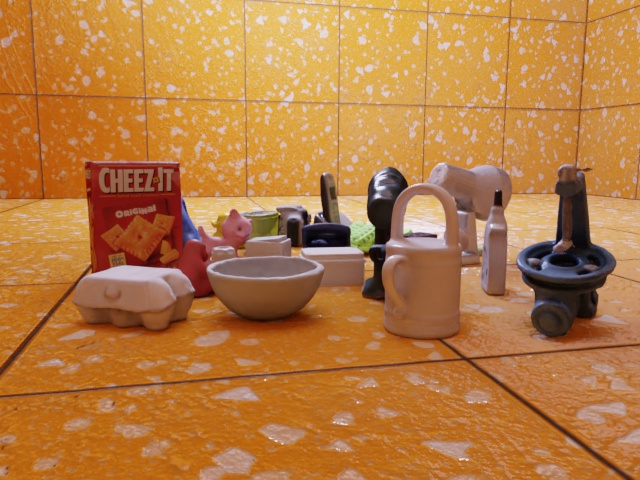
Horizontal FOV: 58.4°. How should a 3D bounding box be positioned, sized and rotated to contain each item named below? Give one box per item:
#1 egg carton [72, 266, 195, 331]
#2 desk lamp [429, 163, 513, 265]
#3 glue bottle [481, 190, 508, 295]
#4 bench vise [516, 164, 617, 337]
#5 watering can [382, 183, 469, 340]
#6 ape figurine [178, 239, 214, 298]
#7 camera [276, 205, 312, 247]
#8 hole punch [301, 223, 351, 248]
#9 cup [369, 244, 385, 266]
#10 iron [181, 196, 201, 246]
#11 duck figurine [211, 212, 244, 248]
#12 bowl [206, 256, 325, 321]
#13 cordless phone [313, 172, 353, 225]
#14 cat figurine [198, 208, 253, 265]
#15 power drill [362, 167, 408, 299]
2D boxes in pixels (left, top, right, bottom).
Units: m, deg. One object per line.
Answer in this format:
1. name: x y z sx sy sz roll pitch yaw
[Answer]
1. egg carton: -0.254 0.078 0.785 0.150 0.069 0.107 3 9 16
2. desk lamp: 0.305 -0.059 1.231 0.204 0.213 0.117 -5 10 -30
3. glue bottle: 0.297 0.002 0.966 0.037 0.173 0.078 1 9 7
4. bench vise: 0.333 0.005 0.787 0.121 0.220 0.208 3 9 17
5. watering can: 0.138 0.021 0.757 0.100 0.194 0.173 3 9 19
6. ape figurine: -0.201 0.044 0.934 0.077 0.092 0.076 7 11 39
7. camera: -0.098 -0.042 1.482 0.136 0.101 0.143 2 9 8
8. hole punch: 0.011 0.004 1.211 0.108 0.091 0.101 0 9 0
9. cup: 0.126 0.054 0.873 0.117 0.095 0.092 6 10 33
10. iron: -0.335 -0.044 1.344 0.119 0.141 0.258 -1 9 -8
11. duck figurine: -0.225 -0.025 1.409 0.104 0.086 0.078 4 9 21
12. bowl: -0.076 0.072 0.813 0.167 0.075 0.167 0 9 0
13. cordless phone: 0.041 -0.080 1.454 0.094 0.185 0.148 4 9 21
14. cat figurine: -0.195 -0.008 1.195 0.128 0.118 0.067 -4 10 -25
15. power drill: 0.110 -0.015 0.952 0.075 0.208 0.230 1 9 7
